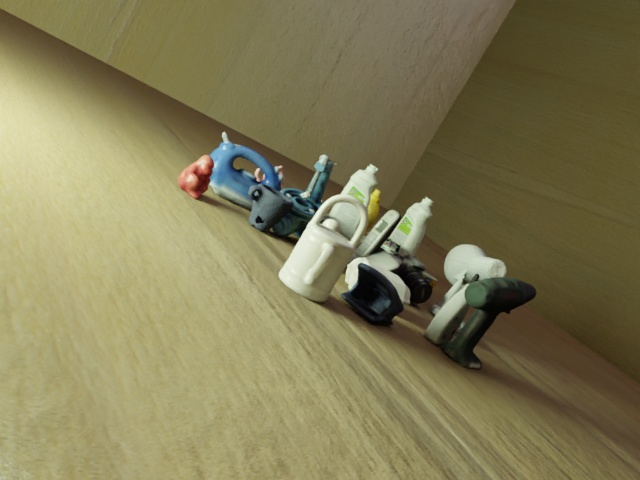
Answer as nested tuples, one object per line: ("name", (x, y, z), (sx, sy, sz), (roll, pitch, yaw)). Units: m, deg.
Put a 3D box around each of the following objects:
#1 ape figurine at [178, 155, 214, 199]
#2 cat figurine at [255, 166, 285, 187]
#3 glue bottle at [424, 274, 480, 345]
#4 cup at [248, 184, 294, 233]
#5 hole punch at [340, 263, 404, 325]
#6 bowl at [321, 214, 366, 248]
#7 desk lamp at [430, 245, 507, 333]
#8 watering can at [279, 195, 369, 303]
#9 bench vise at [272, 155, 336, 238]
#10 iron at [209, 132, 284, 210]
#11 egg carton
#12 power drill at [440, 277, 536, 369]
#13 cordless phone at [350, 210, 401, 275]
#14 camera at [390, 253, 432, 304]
("ape figurine", (-0.265, -0.144, 1.260), (0.076, 0.092, 0.078), (36, 11, 29))
("cat figurine", (-0.153, -0.171, 1.653), (0.067, 0.117, 0.128), (37, 12, 33))
("glue bottle", (0.292, 0.147, 1.226), (0.037, 0.173, 0.078), (38, 12, 37))
("cup", (-0.127, -0.069, 1.286), (0.118, 0.095, 0.091), (20, 14, -47))
("hole punch", (0.112, 0.105, 1.135), (0.108, 0.091, 0.101), (37, 12, 35))
("bowl", (0.052, -0.002, 1.543), (0.167, 0.074, 0.167), (30, 10, -5))
("desk lamp", (0.388, 0.126, 1.495), (0.118, 0.213, 0.203), (28, 10, -17))
("watering can", (0.013, 0.004, 1.043), (0.101, 0.194, 0.172), (26, 11, -27))
("bench vise", (-0.030, -0.111, 1.414), (0.121, 0.219, 0.207), (30, 10, -2))
("iron", (-0.178, -0.161, 1.458), (0.259, 0.141, 0.118), (25, 11, -31))
("egg carton", (0.129, 0.100, 1.278), (0.150, 0.069, 0.107), (28, 10, -14))
("power drill", (0.352, 0.165, 1.205), (0.231, 0.208, 0.075), (19, 15, -49))
("cordless phone", (0.154, 0.018, 1.419), (0.094, 0.185, 0.147), (24, 12, -34))
("camera", (0.227, 0.096, 1.496), (0.144, 0.101, 0.136), (25, 11, -30))
